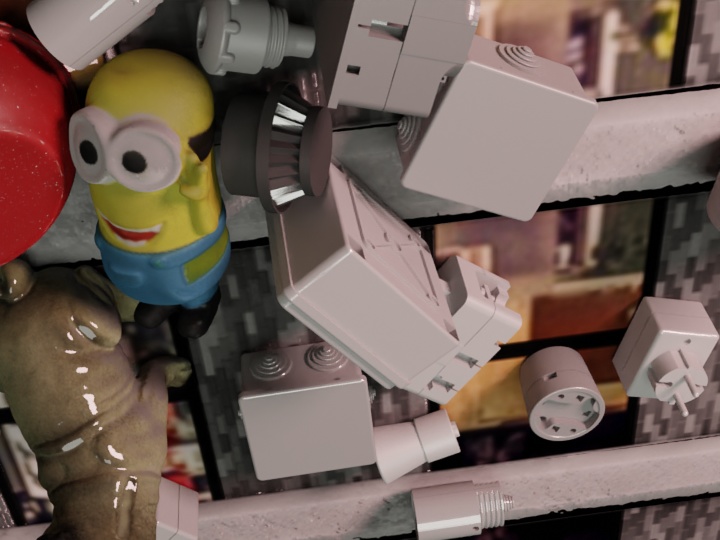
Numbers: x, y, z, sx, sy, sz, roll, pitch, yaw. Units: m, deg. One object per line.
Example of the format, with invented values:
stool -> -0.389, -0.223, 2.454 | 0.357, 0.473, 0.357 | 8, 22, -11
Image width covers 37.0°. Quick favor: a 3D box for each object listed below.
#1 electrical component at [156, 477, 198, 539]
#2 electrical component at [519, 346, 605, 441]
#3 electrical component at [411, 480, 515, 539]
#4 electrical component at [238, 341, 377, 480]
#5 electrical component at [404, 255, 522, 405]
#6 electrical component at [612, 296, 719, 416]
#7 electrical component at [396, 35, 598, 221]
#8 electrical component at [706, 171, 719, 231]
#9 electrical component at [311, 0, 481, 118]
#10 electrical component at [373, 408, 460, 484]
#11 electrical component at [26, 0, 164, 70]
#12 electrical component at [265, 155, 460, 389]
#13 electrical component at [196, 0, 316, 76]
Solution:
electrical component -> -0.174, 0.193, 0.828 | 0.077, 0.047, 0.066 | 31, 119, -28
electrical component -> 0.146, 0.089, 0.789 | 0.055, 0.047, 0.055 | -4, 129, -5
electrical component -> 0.084, 0.192, 0.867 | 0.081, 0.043, 0.043 | -8, 130, -2
electrical component -> -0.038, 0.098, 0.769 | 0.100, 0.048, 0.099 | -8, 130, -2
electrical component -> 0.057, 0.040, 0.734 | 0.056, 0.050, 0.089 | 25, 122, -26
electrical component -> 0.222, 0.069, 0.765 | 0.047, 0.076, 0.065 | 6, 128, -13
electrical component -> 0.077, -0.086, 0.635 | 0.100, 0.048, 0.099 | 14, 126, -19
electrical component -> 0.273, -0.054, 0.655 | 0.108, 0.108, 0.060 | -1, 123, -7
electrical component -> 0.029, -0.180, 0.515 | 0.060, 0.105, 0.186 | 7, 128, -13
electrical component -> 0.043, 0.130, 0.813 | 0.065, 0.044, 0.044 | -19, 129, 1
electrical component -> -0.129, -0.145, 0.561 | 0.081, 0.043, 0.043 | -33, 126, 18
electrical component -> 0.000, 0.000, 0.656 | 0.056, 0.108, 0.109 | -37, 124, 18
electrical component -> -0.056, -0.128, 0.586 | 0.062, 0.048, 0.048 | 3, 129, -22
